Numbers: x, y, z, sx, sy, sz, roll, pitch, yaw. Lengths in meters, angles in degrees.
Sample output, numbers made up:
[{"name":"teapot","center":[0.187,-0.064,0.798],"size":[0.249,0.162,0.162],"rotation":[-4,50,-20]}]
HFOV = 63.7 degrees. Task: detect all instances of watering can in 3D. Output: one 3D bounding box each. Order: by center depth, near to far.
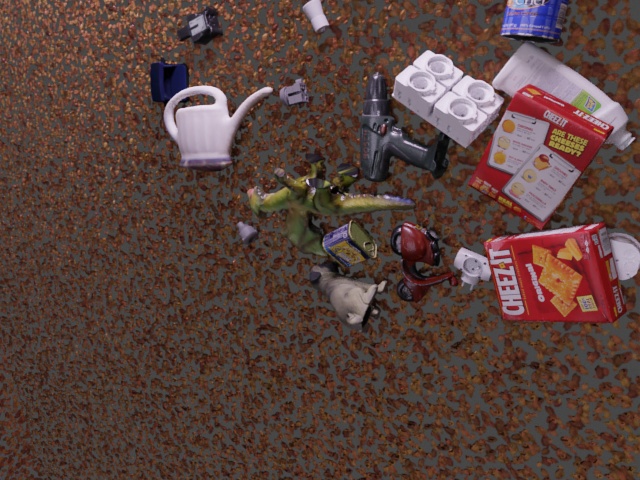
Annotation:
[{"name":"watering can","center":[-0.270,-0.290,1.344],"size":[0.347,0.222,0.105],"rotation":[3,12,27]}]

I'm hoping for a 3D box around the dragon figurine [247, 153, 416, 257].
[{"name":"dragon figurine","center":[0.004,-0.062,1.232],"size":[0.412,0.237,0.125],"rotation":[22,40,12]}]
